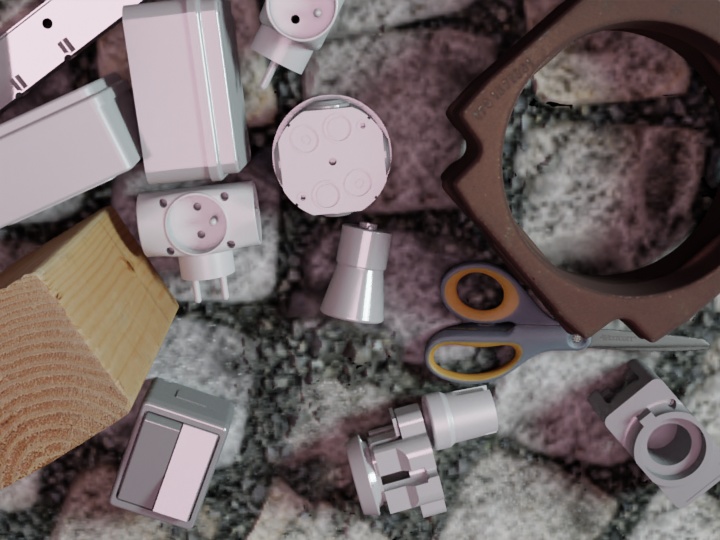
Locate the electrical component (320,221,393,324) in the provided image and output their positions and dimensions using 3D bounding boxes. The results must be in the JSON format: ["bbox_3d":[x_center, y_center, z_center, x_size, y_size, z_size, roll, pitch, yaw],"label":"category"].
[{"bbox_3d":[0.000,0.000,0.732,0.044,0.044,0.065,10,97,-4],"label":"electrical component"}]

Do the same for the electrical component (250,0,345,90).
[{"bbox_3d":[-0.044,-0.150,0.678,0.043,0.077,0.079,27,100,-7],"label":"electrical component"}]

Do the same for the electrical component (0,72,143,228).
[{"bbox_3d":[-0.194,-0.074,0.674,0.109,0.108,0.056,-24,105,3],"label":"electrical component"}]

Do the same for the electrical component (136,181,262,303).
[{"bbox_3d":[-0.105,-0.017,0.722,0.077,0.044,0.079,-6,103,-1],"label":"electrical component"}]

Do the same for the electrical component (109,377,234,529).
[{"bbox_3d":[-0.132,0.134,0.746,0.062,0.061,0.096,20,101,-6],"label":"electrical component"}]

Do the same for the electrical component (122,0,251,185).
[{"bbox_3d":[-0.107,-0.115,0.683,0.057,0.078,0.113,-6,103,2],"label":"electrical component"}]

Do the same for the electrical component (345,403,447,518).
[{"bbox_3d":[0.023,0.139,0.755,0.057,0.058,0.078,-15,103,-2],"label":"electrical component"}]

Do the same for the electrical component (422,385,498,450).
[{"bbox_3d":[0.070,0.103,0.758,0.046,0.040,0.040,-12,103,-5],"label":"electrical component"}]

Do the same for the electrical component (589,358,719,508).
[{"bbox_3d":[0.212,0.116,0.757,0.050,0.055,0.089,-41,101,7],"label":"electrical component"}]

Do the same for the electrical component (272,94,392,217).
[{"bbox_3d":[-0.018,-0.074,0.709,0.080,0.051,0.080,0,103,-2],"label":"electrical component"}]
